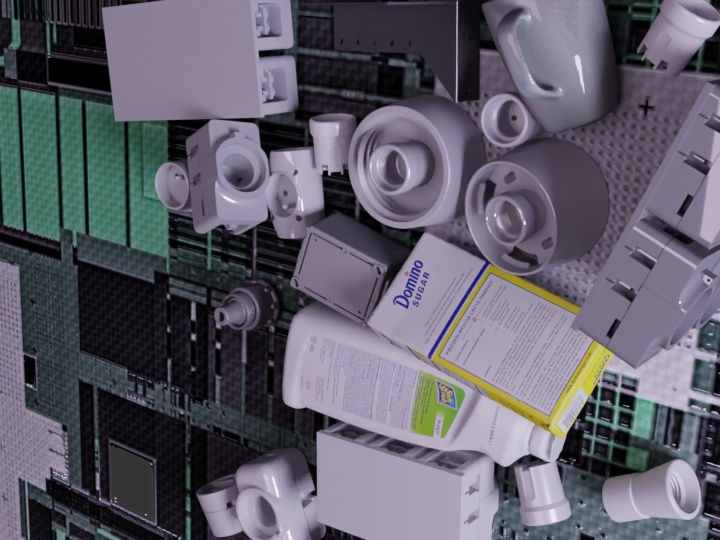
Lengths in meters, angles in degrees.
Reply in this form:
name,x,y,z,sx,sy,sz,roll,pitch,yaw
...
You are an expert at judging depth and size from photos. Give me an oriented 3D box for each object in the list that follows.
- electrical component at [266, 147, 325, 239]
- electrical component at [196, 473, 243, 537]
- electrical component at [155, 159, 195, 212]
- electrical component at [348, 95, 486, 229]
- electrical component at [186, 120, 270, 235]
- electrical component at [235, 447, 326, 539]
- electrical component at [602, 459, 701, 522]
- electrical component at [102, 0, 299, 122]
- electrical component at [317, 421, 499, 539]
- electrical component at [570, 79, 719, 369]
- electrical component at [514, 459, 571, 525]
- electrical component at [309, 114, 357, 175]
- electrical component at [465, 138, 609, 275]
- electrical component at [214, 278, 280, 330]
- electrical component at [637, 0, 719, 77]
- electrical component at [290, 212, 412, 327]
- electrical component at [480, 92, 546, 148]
name,x,y,z,sx,sy,sz,roll,pitch,yaw
electrical component,-0.068,-0.070,0.964,0.079,0.044,0.077,4,103,40
electrical component,-0.132,0.238,1.089,0.055,0.055,0.047,-14,96,39
electrical component,-0.137,-0.070,0.995,0.079,0.077,0.043,51,126,15
electrical component,0.040,-0.085,0.867,0.108,0.060,0.108,11,108,35
electrical component,-0.116,-0.082,0.946,0.056,0.050,0.089,-22,71,54
electrical component,-0.080,0.227,1.042,0.054,0.059,0.095,-14,93,39
electrical component,0.217,0.169,0.812,0.065,0.044,0.044,-23,88,44
electrical component,-0.145,-0.193,0.980,0.186,0.060,0.105,5,105,37
electrical component,0.040,0.190,0.939,0.150,0.062,0.089,11,108,35
electrical component,0.227,-0.031,0.710,0.060,0.105,0.186,37,122,24
electrical component,0.146,0.179,0.870,0.040,0.040,0.046,-14,87,39
electrical component,-0.022,-0.108,0.923,0.040,0.040,0.046,11,114,35
electrical component,0.131,-0.047,0.821,0.099,0.064,0.099,26,126,41
electrical component,-0.110,0.036,1.012,0.048,0.062,0.048,11,108,35
electrical component,0.215,-0.160,0.728,0.040,0.040,0.046,45,131,20
electrical component,0.000,0.000,0.924,0.096,0.061,0.061,28,119,19
electrical component,0.119,-0.114,0.808,0.040,0.046,0.040,11,108,35
